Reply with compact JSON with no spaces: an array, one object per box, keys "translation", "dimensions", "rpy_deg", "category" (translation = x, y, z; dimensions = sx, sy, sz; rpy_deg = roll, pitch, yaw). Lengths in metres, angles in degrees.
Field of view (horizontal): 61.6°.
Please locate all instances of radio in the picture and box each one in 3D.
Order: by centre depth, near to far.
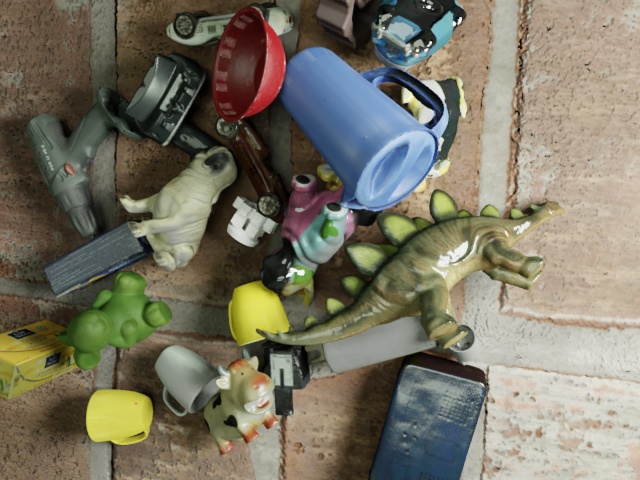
[{"translation":[0.164,0.296,0.832],"dimensions":[0.131,0.073,0.229],"rpy_deg":[16,97,13],"category":"radio"}]

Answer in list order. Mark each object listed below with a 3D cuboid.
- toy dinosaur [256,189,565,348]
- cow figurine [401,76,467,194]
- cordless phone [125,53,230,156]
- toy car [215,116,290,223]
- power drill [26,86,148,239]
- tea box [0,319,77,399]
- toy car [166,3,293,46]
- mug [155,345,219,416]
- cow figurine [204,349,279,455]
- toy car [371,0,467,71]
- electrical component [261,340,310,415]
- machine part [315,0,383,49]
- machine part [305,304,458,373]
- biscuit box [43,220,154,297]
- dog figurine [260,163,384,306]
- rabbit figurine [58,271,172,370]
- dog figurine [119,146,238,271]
[{"translation":[0.139,0.053,0.759],"dimensions":[0.471,0.105,0.199],"rpy_deg":[-30,58,-7],"category":"toy dinosaur"},{"translation":[0.166,-0.153,0.791],"dimensions":[0.098,0.068,0.167],"rpy_deg":[-2,96,8],"category":"cow figurine"},{"translation":[-0.206,-0.204,0.882],"dimensions":[0.184,0.089,0.146],"rpy_deg":[34,102,-3],"category":"cordless phone"},{"translation":[-0.098,-0.119,0.847],"dimensions":[0.053,0.089,0.202],"rpy_deg":[-28,87,17],"category":"toy car"},{"translation":[-0.393,-0.145,0.930],"dimensions":[0.207,0.086,0.232],"rpy_deg":[-36,84,22],"category":"power drill"},{"translation":[-0.508,0.202,0.939],"dimensions":[0.098,0.169,0.068],"rpy_deg":[20,101,10],"category":"tea box"},{"translation":[-0.143,-0.335,0.842],"dimensions":[0.202,0.073,0.056],"rpy_deg":[-1,114,14],"category":"toy car"},{"translation":[-0.235,0.240,0.927],"dimensions":[0.107,0.081,0.109],"rpy_deg":[38,109,20],"category":"mug"},{"translation":[-0.130,0.259,0.866],"dimensions":[0.127,0.085,0.195],"rpy_deg":[54,137,9],"category":"cow figurine"},{"translation":[0.128,-0.291,0.762],"dimensions":[0.109,0.162,0.103],"rpy_deg":[33,147,3],"category":"toy car"},{"translation":[-0.055,0.225,0.890],"dimensions":[0.075,0.048,0.119],"rpy_deg":[-5,95,15],"category":"electrical component"},{"translation":[0.055,-0.359,0.745],"dimensions":[0.056,0.179,0.179],"rpy_deg":[28,101,12],"category":"machine part"},{"translation":[0.092,0.150,0.832],"dimensions":[0.243,0.079,0.079],"rpy_deg":[-18,91,14],"category":"machine part"},{"translation":[-0.384,0.031,0.948],"dimensions":[0.203,0.059,0.062],"rpy_deg":[-25,88,15],"category":"biscuit box"},{"translation":[-0.002,-0.003,0.831],"dimensions":[0.109,0.191,0.219],"rpy_deg":[42,134,24],"category":"dog figurine"},{"translation":[-0.364,0.137,0.896],"dimensions":[0.159,0.170,0.121],"rpy_deg":[-36,86,14],"category":"rabbit figurine"},{"translation":[-0.201,-0.049,0.879],"dimensions":[0.190,0.172,0.121],"rpy_deg":[-30,59,-5],"category":"dog figurine"}]
